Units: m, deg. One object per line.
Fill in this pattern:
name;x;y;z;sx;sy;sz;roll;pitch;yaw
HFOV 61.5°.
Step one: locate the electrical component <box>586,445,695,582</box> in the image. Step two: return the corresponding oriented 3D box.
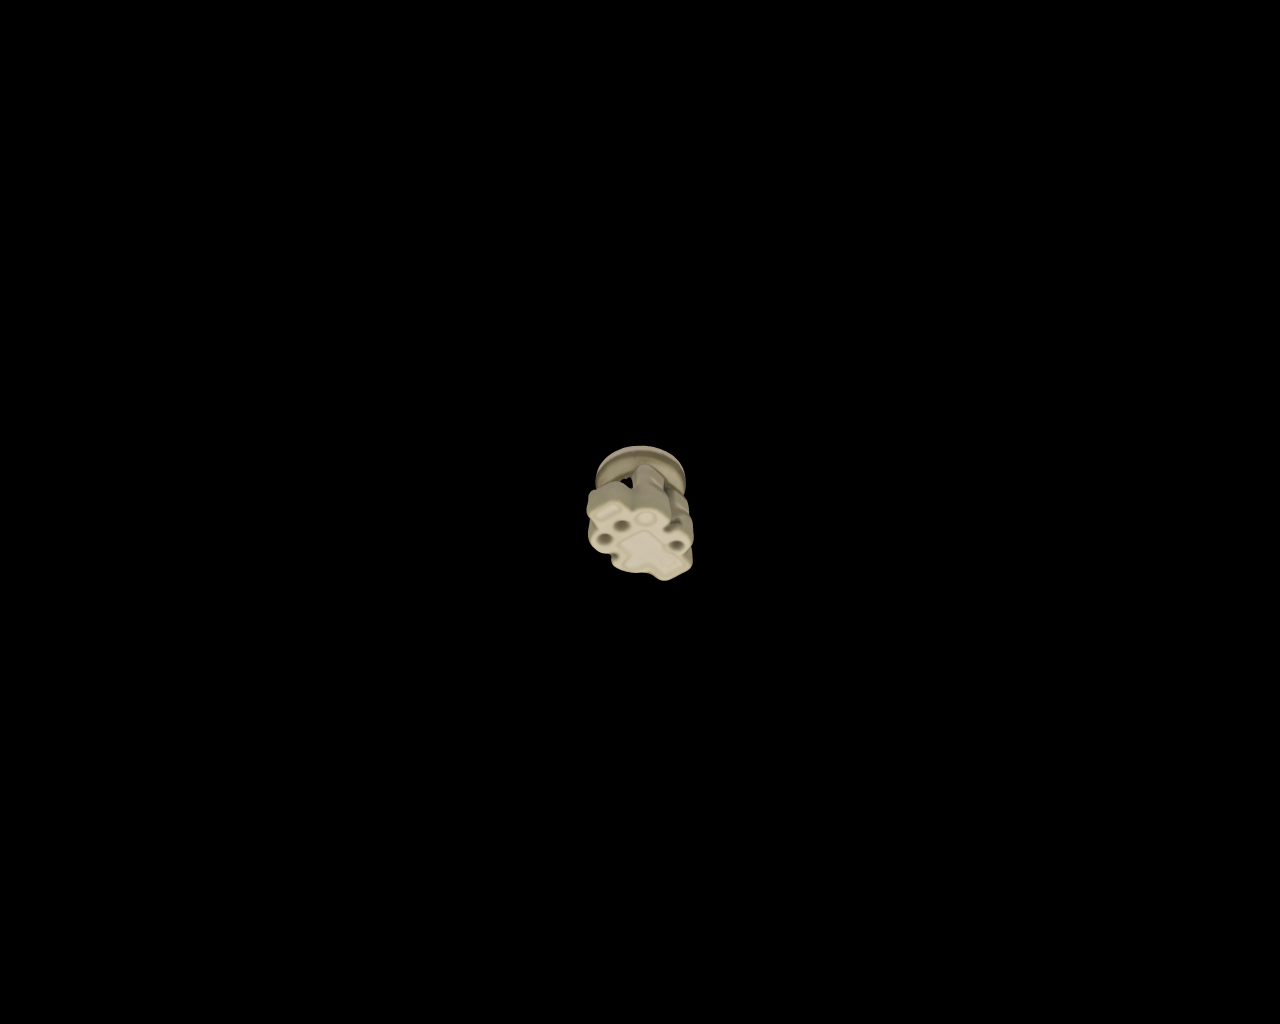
electrical component;0.001;-0.003;0.650;0.058;0.057;0.078;-27;-49;26
